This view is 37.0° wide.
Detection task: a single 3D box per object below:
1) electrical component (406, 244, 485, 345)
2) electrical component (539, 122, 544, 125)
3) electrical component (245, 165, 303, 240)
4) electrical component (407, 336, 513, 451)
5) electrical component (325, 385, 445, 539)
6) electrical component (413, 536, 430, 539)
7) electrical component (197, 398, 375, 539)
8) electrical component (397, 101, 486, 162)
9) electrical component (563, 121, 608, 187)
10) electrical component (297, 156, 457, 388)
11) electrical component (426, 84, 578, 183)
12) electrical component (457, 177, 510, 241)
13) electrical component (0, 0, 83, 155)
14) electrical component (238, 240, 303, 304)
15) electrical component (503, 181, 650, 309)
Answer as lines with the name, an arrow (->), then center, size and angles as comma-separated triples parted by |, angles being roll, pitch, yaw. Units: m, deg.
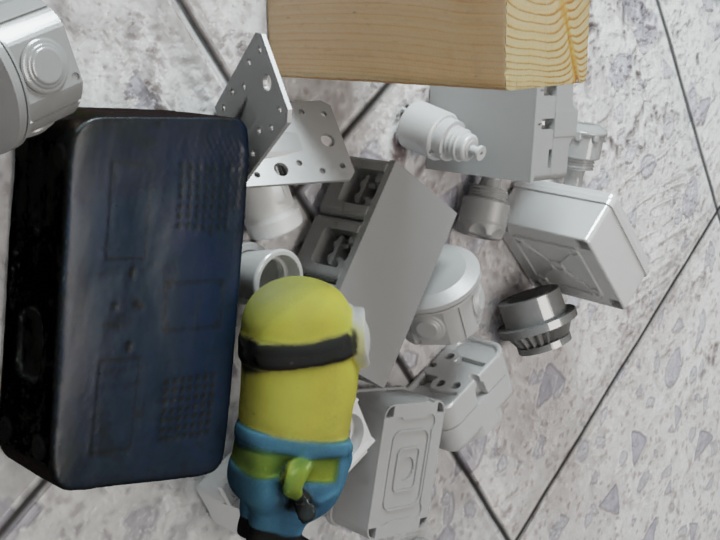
electrical component -> 0.062, 0.020, 0.876 | 0.080, 0.080, 0.051 | -44, 134, -30
electrical component -> 0.139, -0.120, 0.942 | 0.048, 0.066, 0.055 | 27, 87, -12
electrical component -> -0.066, -0.049, 0.752 | 0.040, 0.040, 0.046 | -34, 117, -37
electrical component -> 0.088, 0.111, 0.944 | 0.095, 0.054, 0.059 | -41, 127, -33
electrical component -> 0.017, 0.154, 0.876 | 0.078, 0.057, 0.113 | 3, 97, -47
electrical component -> 0.030, 0.301, 0.891 | 0.186, 0.105, 0.060 | -27, 118, -40
electrical component -> -0.055, 0.141, 0.791 | 0.121, 0.063, 0.078 | -42, 128, -32
electrical component -> 0.066, -0.106, 0.853 | 0.040, 0.078, 0.040 | -32, 137, -36
electrical component -> 0.208, -0.110, 1.025 | 0.048, 0.048, 0.062 | -10, 114, -45
electrical component -> 0.000, 0.000, 0.816 | 0.089, 0.062, 0.150 | 35, 74, -46
electrical component -> 0.118, -0.170, 0.868 | 0.060, 0.105, 0.186 | -10, 107, -46
electrical component -> 0.110, -0.058, 0.933 | 0.043, 0.043, 0.062 | 16, 87, -48
electrical component -> -0.192, -0.106, 0.573 | 0.051, 0.080, 0.080 | -38, 125, -42
electrical component -> -0.074, 0.003, 0.743 | 0.045, 0.055, 0.045 | -14, 110, -44
electrical component -> 0.194, -0.024, 0.983 | 0.056, 0.109, 0.108 | -55, 134, -18
